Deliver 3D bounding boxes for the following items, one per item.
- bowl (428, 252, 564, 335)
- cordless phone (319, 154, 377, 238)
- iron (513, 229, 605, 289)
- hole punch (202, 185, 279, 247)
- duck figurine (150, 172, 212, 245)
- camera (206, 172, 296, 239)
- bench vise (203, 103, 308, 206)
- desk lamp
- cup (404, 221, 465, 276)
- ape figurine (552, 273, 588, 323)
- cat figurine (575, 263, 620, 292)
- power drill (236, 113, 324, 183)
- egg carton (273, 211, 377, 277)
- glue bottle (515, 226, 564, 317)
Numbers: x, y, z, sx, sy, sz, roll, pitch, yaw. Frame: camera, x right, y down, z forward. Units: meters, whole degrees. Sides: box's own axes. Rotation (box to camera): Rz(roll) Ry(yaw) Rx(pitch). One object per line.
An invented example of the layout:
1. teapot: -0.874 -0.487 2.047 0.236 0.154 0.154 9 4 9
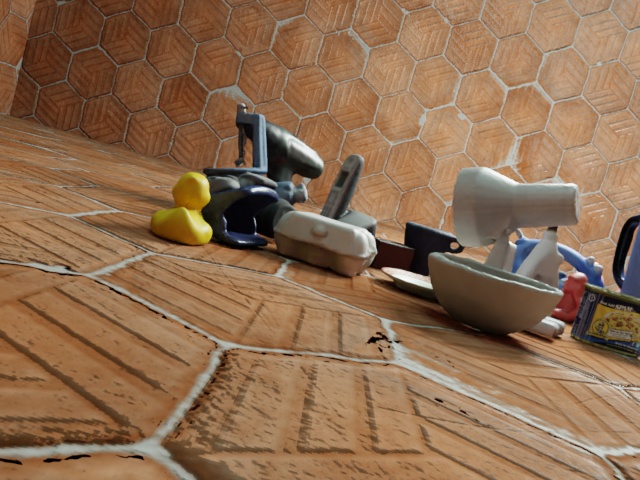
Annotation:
1. bowl: 0.207 0.073 0.710 0.167 0.075 0.167 16 6 -1
2. cordless phone: 0.049 -0.061 1.012 0.094 0.185 0.147 13 6 -30
3. iron: 0.500 0.073 1.205 0.257 0.141 0.119 20 7 36
4. hole punch: -0.125 -0.043 0.816 0.100 0.091 0.109 18 6 21
5. duck figurine: -0.168 -0.043 0.725 0.077 0.086 0.104 15 6 -8
6. camera: -0.112 -0.059 0.964 0.136 0.101 0.144 21 8 42
7. bench vise: -0.122 -0.138 1.097 0.208 0.220 0.121 15 6 -15
8. desk lamp: 0.279 0.008 0.838 0.202 0.213 0.118 19 6 30
9. cup: 0.208 0.025 1.084 0.117 0.095 0.092 18 6 14
10. ape figurine: 0.455 0.102 1.038 0.076 0.092 0.077 13 6 -27
11. cat figurine: 0.603 0.110 1.251 0.128 0.118 0.067 16 6 1
12. power drill: -0.099 -0.135 1.195 0.230 0.208 0.075 11 8 -42
13. egg carton: 0.008 0.003 0.855 0.150 0.069 0.107 18 6 16
14. glue bottle: 0.350 0.043 0.908 0.078 0.173 0.037 15 6 -15
